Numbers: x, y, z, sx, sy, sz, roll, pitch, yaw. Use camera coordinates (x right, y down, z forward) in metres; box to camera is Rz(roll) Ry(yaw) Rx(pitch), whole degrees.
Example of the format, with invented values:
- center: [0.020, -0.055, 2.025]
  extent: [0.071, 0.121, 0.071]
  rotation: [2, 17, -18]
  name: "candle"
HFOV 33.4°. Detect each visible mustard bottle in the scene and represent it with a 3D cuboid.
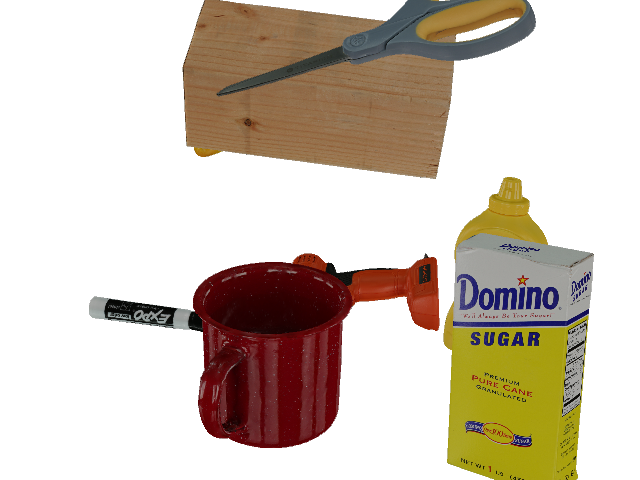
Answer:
- center: [0.186, 0.029, 1.106]
  extent: [0.096, 0.192, 0.058]
  rotation: [12, 18, 21]
  name: "mustard bottle"

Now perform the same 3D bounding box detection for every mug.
- center: [-0.034, 0.074, 0.627]
  extent: [0.093, 0.081, 0.117]
  rotation: [13, 28, 23]
  name: "mug"

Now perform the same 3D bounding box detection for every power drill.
- center: [0.044, 0.069, 1.237]
  extent: [0.188, 0.057, 0.184]
  rotation: [0, 27, 7]
  name: "power drill"

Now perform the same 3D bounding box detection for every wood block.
- center: [0.000, -0.122, 0.865]
  extent: [0.206, 0.090, 0.091]
  rotation: [8, -41, 3]
  name: "wood block"

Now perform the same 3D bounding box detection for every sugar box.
- center: [0.143, 0.089, 0.776]
  extent: [0.093, 0.176, 0.048]
  rotation: [11, 21, 37]
  name: "sugar box"

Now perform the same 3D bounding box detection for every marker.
- center: [-0.139, 0.064, 0.906]
  extent: [0.121, 0.020, 0.020]
  rotation: [6, 2, 17]
  name: "marker"

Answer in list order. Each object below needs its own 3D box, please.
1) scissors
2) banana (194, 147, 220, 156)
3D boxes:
- center: [0.035, -0.135, 0.674]
  extent: [0.202, 0.096, 0.016]
  rotation: [-4, -43, 22]
  name: "scissors"
- center: [-0.050, -0.124, 1.101]
  extent: [0.197, 0.037, 0.070]
  rotation: [-9, 48, -32]
  name: "banana"
